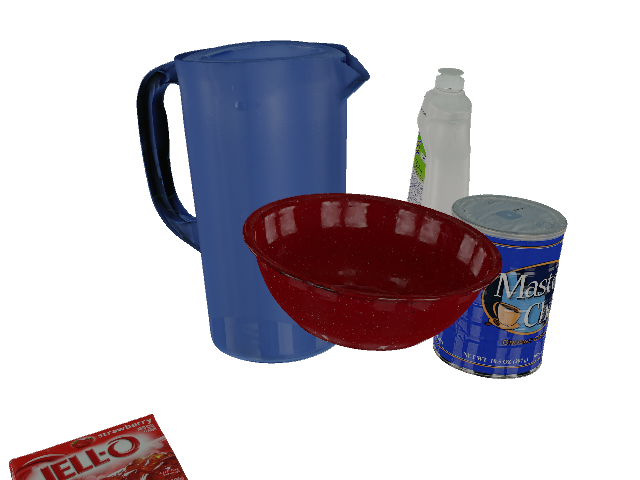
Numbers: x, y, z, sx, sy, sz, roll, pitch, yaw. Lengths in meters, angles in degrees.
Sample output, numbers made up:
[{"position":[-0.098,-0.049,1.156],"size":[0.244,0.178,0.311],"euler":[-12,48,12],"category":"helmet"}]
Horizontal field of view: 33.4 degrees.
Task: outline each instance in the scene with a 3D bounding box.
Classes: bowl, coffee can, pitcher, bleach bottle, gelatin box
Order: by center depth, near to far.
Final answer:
[{"position":[-0.124,0.140,0.603],"size":[0.089,0.030,0.073],"euler":[-15,28,-20],"category":"gelatin box"},{"position":[0.029,0.024,0.669],"size":[0.162,0.055,0.162],"euler":[6,22,-3],"category":"bowl"},{"position":[-0.050,-0.034,0.839],"size":[0.144,0.243,0.149],"euler":[-10,18,-26],"category":"pitcher"},{"position":[0.162,0.040,0.975],"size":[0.103,0.140,0.103],"euler":[5,21,-2],"category":"coffee can"},{"position":[0.134,-0.064,1.191],"size":[0.068,0.251,0.102],"euler":[-1,24,-12],"category":"bleach bottle"}]
